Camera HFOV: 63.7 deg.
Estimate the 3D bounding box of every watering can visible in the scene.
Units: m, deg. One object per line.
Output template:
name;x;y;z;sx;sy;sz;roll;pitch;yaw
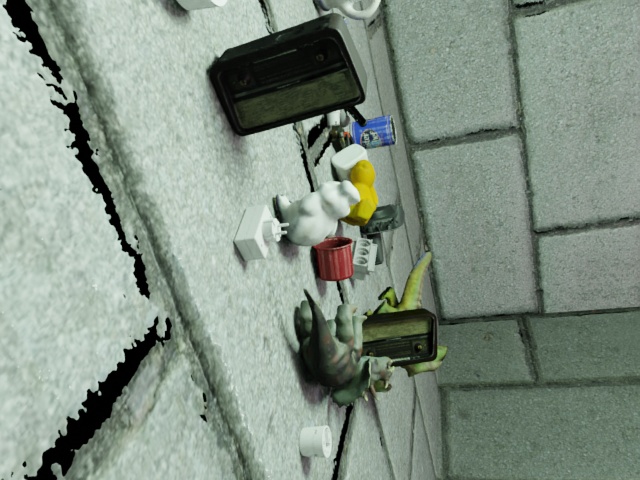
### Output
watering can;0.065;-0.784;1.433;0.105;0.224;0.344;-27;110;-53

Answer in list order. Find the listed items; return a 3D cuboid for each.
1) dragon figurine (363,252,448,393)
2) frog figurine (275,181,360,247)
dragon figurine;0.246;0.255;1.433;0.243;0.410;0.122;44;0;3
frog figurine;0.003;-0.051;1.004;0.135;0.159;0.125;57;32;-54
